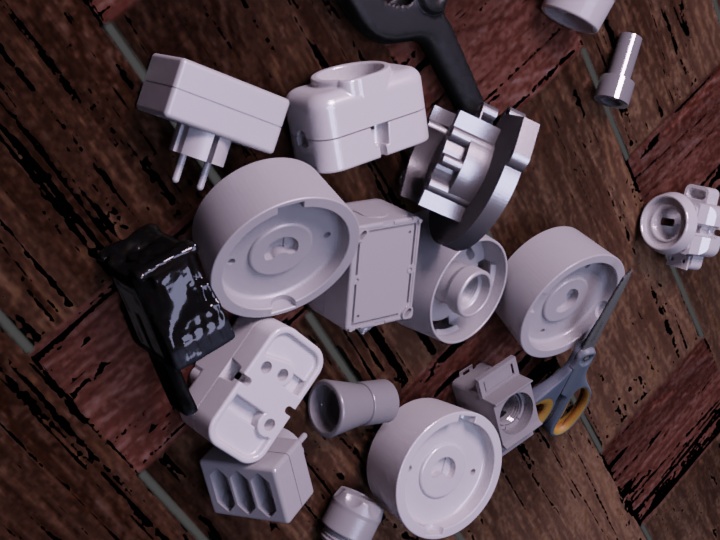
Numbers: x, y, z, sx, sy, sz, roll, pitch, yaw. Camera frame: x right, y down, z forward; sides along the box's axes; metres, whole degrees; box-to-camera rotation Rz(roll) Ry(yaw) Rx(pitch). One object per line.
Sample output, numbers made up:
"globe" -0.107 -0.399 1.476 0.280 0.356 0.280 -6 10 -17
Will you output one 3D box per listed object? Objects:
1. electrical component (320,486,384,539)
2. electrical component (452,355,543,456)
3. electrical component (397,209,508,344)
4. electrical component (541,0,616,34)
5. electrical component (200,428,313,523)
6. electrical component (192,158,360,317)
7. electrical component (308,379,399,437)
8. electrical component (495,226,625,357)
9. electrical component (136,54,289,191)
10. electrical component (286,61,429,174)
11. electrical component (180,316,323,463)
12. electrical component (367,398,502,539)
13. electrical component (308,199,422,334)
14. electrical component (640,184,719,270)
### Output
"electrical component" -0.011 0.208 0.856 0.043 0.043 0.062 29 87 -38
"electrical component" 0.113 0.111 0.904 0.042 0.064 0.081 -30 119 -26
"electrical component" 0.068 0.007 0.857 0.099 0.064 0.099 -25 129 -36
"electrical component" 0.177 -0.220 0.859 0.055 0.055 0.047 23 93 -38
"electrical component" -0.066 0.141 0.789 0.077 0.066 0.047 -45 129 -52
"electrical component" -0.061 -0.027 0.729 0.108 0.060 0.108 -21 142 -17
"electrical component" -0.002 0.104 0.835 0.065 0.044 0.044 -2 104 -40
"electrical component" 0.161 0.013 0.905 0.108 0.060 0.108 -22 138 -22
"electrical component" -0.101 -0.090 0.702 0.083 0.047 0.075 16 94 -37
"electrical component" -0.002 -0.112 0.762 0.095 0.054 0.059 -22 115 -29
"electrical component" -0.079 0.080 0.760 0.054 0.059 0.095 41 78 -36
"electrical component" 0.055 0.157 0.878 0.108 0.060 0.108 -11 110 -33
"electrical component" 0.000 0.000 0.796 0.062 0.061 0.096 -11 116 -36
"electrical component" 0.297 -0.041 0.995 0.057 0.058 0.078 5 101 -39
